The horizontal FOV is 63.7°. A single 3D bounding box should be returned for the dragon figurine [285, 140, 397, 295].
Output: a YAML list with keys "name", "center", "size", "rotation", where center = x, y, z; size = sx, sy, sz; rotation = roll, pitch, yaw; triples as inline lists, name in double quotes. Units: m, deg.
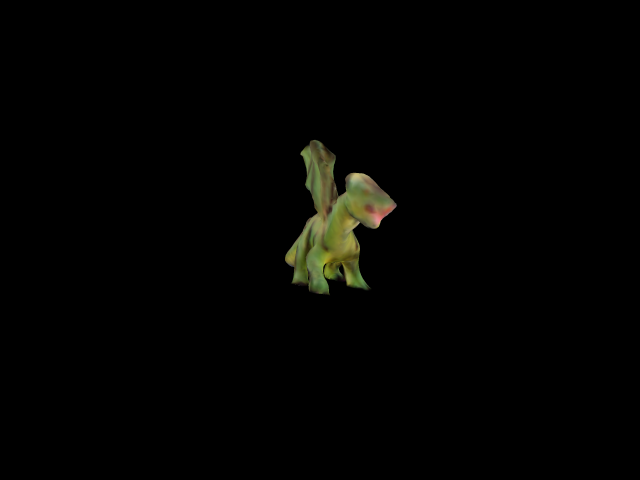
- name: "dragon figurine"
  center: [0.003, -0.043, 0.850]
  size: [0.122, 0.241, 0.412]
  rotation: [-2, 7, -23]
